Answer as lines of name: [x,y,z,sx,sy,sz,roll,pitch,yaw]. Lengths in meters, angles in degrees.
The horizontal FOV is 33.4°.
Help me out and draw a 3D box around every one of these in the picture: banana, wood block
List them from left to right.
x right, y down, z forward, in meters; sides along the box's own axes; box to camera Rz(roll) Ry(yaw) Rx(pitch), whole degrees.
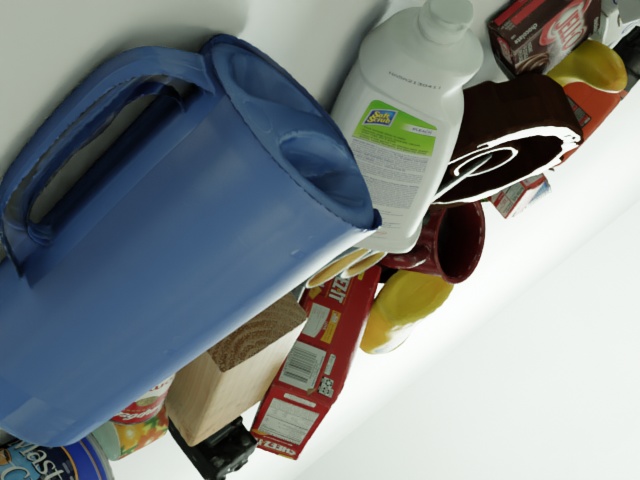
wood block: [-0.091,0.096,0.945,0.090,0.091,0.206,-31,164,-26]
banana: [0.224,-0.147,0.966,0.037,0.069,0.198,0,174,-15]

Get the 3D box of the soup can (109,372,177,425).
soup can: [-0.149,0.100,0.863,0.068,0.068,0.102,-29,163,-31]

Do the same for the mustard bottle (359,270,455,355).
mustard bottle: [0.083,0.084,1.187,0.096,0.058,0.192,-36,171,-22]

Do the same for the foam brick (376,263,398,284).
foam brick: [0.072,0.013,1.160,0.051,0.053,0.078,-40,166,11]

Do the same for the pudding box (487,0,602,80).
pudding box: [0.184,-0.174,0.868,0.090,0.039,0.113,-40,166,5]

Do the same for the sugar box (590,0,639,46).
sugar box: [0.305,-0.246,0.928,0.176,0.048,0.093,-40,166,5]

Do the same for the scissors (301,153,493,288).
scissors: [0.071,-0.013,0.922,0.202,0.016,0.096,-32,165,15]

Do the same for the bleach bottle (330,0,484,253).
bleach bottle: [0.059,-0.080,0.750,0.102,0.068,0.251,11,150,-9]

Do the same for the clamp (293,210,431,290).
clamp: [-0.006,0.001,0.944,0.165,0.036,0.209,-30,164,22]

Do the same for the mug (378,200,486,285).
mug: [0.100,-0.002,1.055,0.117,0.082,0.093,-36,124,-41]

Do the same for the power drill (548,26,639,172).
power drill: [0.283,-0.149,1.107,0.185,0.057,0.187,-50,171,25]

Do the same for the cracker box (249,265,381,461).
cracker box: [-0.009,0.127,1.137,0.214,0.072,0.164,112,-1,-62]

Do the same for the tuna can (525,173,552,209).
tuna can: [0.211,-0.076,1.152,0.034,0.086,0.086,-36,166,2]

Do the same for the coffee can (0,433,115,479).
coffee can: [-0.260,0.225,0.912,0.140,0.103,0.103,-25,161,-42]

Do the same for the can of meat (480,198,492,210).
can of meat: [0.139,-0.039,1.153,0.084,0.057,0.101,-42,165,25]

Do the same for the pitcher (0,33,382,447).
pitcher: [-0.100,0.005,0.593,0.243,0.149,0.145,-39,-178,19]

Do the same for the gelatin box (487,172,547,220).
gelatin box: [0.183,-0.073,1.083,0.030,0.089,0.073,-32,165,-20]
